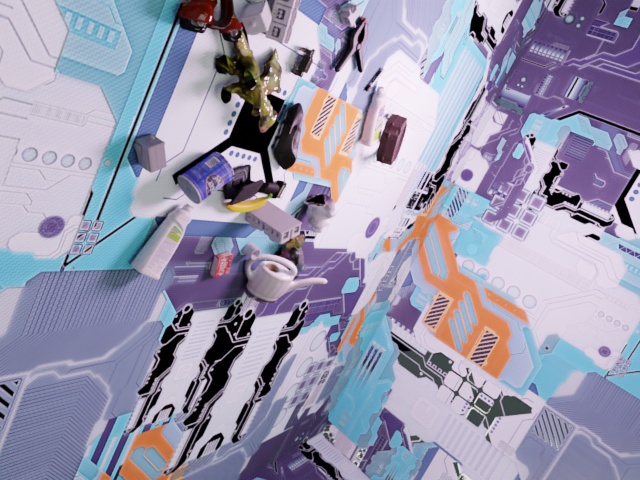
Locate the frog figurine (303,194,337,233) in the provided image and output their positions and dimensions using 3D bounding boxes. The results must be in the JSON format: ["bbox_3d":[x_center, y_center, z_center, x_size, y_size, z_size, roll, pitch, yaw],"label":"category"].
[{"bbox_3d":[0.007,-0.110,2.185,0.137,0.156,0.125,-3,34,20],"label":"frog figurine"}]

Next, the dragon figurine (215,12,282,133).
[{"bbox_3d":[-0.192,-0.512,1.543,0.122,0.402,0.247,9,29,21],"label":"dragon figurine"}]

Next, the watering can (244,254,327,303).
[{"bbox_3d":[-0.162,0.175,2.112,0.346,0.220,0.106,24,29,-21],"label":"watering can"}]
